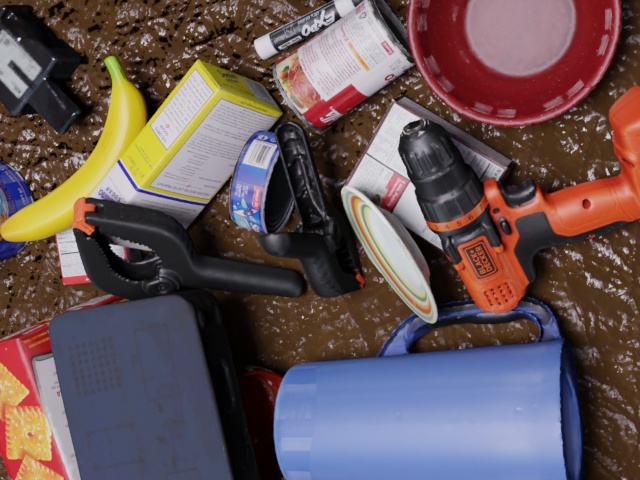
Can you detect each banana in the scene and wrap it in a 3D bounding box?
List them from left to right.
[{"bbox_3d":[-0.207,-0.065,0.946,0.069,0.037,0.198,37,102,6],"label":"banana"}]

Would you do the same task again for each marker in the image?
[{"bbox_3d":[0.000,-0.185,0.894,0.121,0.020,0.020,-23,93,20],"label":"marker"}]

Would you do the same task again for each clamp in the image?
[{"bbox_3d":[-0.139,0.036,0.919,0.165,0.036,0.209,-38,129,24],"label":"clamp"},{"bbox_3d":[-0.006,0.001,0.864,0.039,0.120,0.171,-5,137,27],"label":"clamp"}]

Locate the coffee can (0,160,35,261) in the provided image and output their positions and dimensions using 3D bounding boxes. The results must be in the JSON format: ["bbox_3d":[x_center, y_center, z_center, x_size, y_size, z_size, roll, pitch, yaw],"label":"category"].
[{"bbox_3d":[-0.340,-0.017,0.971,0.103,0.140,0.103,3,101,17],"label":"coffee can"}]

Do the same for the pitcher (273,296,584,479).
[{"bbox_3d":[0.091,0.141,0.877,0.243,0.149,0.145,-4,113,20],"label":"pitcher"}]

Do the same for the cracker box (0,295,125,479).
[{"bbox_3d":[-0.205,0.170,0.951,0.072,0.164,0.214,-16,95,27],"label":"cracker box"}]

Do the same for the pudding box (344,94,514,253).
[{"bbox_3d":[0.089,-0.053,0.881,0.113,0.039,0.090,32,109,7],"label":"pudding box"}]

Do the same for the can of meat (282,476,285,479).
[{"bbox_3d":[0.014,0.254,0.938,0.084,0.057,0.102,-11,60,17],"label":"can of meat"}]

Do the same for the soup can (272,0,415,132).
[{"bbox_3d":[0.021,-0.144,0.869,0.102,0.068,0.068,-33,89,20],"label":"soup can"}]

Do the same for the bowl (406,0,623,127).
[{"bbox_3d":[0.152,-0.170,0.829,0.162,0.055,0.162,3,102,17],"label":"bowl"}]

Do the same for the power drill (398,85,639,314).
[{"bbox_3d":[0.169,-0.044,0.808,0.188,0.057,0.184,-23,124,14],"label":"power drill"}]

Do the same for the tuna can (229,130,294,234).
[{"bbox_3d":[-0.045,-0.049,0.899,0.034,0.086,0.086,15,105,15],"label":"tuna can"}]

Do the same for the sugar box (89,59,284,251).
[{"bbox_3d":[-0.119,-0.067,0.914,0.176,0.093,0.048,-45,61,20],"label":"sugar box"}]

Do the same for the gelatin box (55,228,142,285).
[{"bbox_3d":[-0.207,-0.006,0.989,0.073,0.030,0.089,-7,95,19],"label":"gelatin box"}]
